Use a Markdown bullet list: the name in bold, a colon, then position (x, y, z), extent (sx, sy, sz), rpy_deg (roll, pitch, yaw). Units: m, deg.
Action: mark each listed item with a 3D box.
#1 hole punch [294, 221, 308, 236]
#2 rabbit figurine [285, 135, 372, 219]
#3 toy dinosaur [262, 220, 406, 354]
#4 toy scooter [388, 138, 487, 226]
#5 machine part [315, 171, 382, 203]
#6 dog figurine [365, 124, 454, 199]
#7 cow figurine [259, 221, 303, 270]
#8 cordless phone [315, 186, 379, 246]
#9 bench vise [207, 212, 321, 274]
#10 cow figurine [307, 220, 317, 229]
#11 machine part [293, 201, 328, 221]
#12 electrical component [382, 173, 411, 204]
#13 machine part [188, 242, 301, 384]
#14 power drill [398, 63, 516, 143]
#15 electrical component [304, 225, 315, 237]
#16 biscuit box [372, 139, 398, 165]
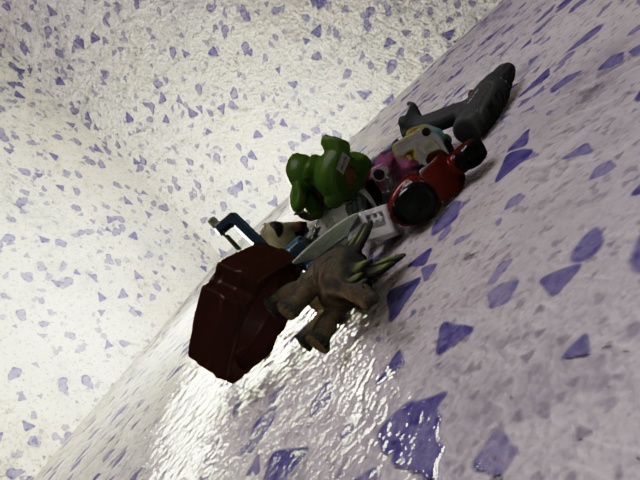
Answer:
- **hole punch**: position (-0.048, 0.014, 1.384), extent (0.142, 0.092, 0.115), rpy_deg (-42, -21, 29)
- **rabbit figurine**: position (-0.002, -0.122, 1.080), extent (0.170, 0.121, 0.159), rpy_deg (13, 88, 44)
- **toy dinosaur**: position (0.021, 0.067, 0.804), extent (0.198, 0.105, 0.471), rpy_deg (-40, 5, -12)
- **toy scooter**: position (0.181, -0.096, 0.873), extent (0.184, 0.075, 0.135), rpy_deg (-41, 10, 3)
- **machine part**: position (0.065, -0.131, 1.213), extent (0.179, 0.179, 0.056), rpy_deg (-60, -16, -58)
- **dog figurine**: position (0.168, -0.148, 1.055), extent (0.191, 0.108, 0.219), rpy_deg (-43, 7, 15)
- **cow figurine**: position (-0.097, 0.048, 1.200), extent (0.085, 0.127, 0.195), rpy_deg (-38, 53, 51)
- **cordless phone**: position (0.054, -0.014, 1.040), extent (0.146, 0.088, 0.184), rpy_deg (-41, 15, 21)
- **bench vise**: position (-0.121, 0.022, 1.066), extent (0.223, 0.241, 0.128), rpy_deg (-45, -16, -7)
- **cow figurine**: position (0.014, -0.029, 1.297), extent (0.098, 0.068, 0.167), rpy_deg (-28, 22, 44)
- **machine part**: position (0.004, -0.111, 1.292), extent (0.079, 0.079, 0.243), rpy_deg (-38, 4, 35)
- **electrical component**: position (0.143, -0.071, 0.951), extent (0.063, 0.093, 0.021), rpy_deg (-1, 22, 16)
- **machine part**: position (-0.122, 0.115, 0.889), extent (0.201, 0.087, 0.201), rpy_deg (-30, -39, -61)
- **power drill**: position (0.272, -0.260, 1.070), extent (0.207, 0.085, 0.232), rpy_deg (-4, 41, 35)
- **electrical component**: position (-0.002, -0.004, 1.180), extent (0.075, 0.047, 0.119), rpy_deg (-31, 22, 40)
- **biscuit box**: position (0.143, -0.173, 1.385), extent (0.202, 0.059, 0.063), rpy_deg (-37, 13, 39)
